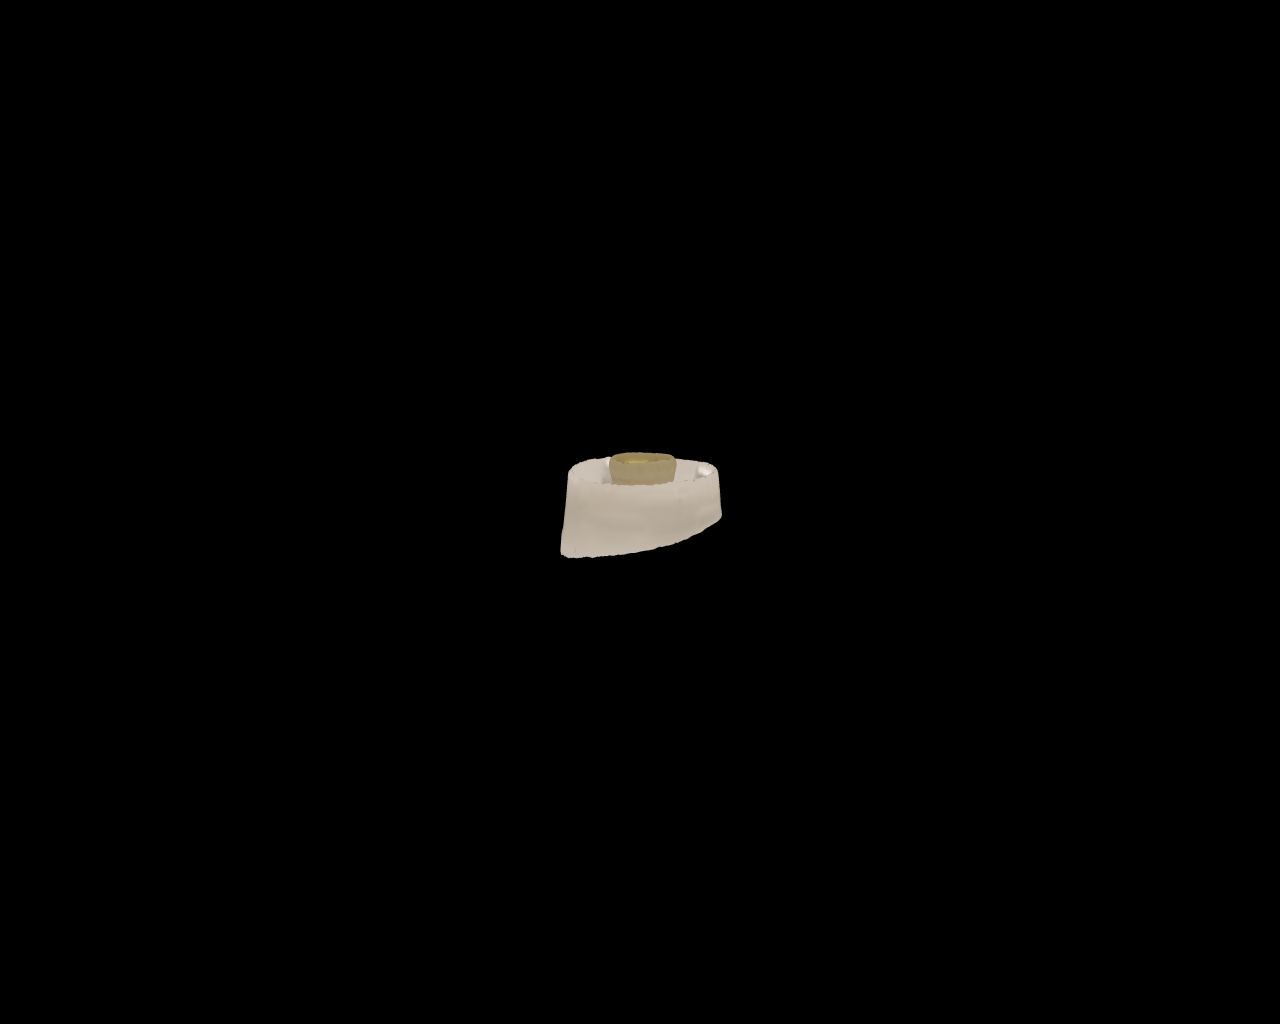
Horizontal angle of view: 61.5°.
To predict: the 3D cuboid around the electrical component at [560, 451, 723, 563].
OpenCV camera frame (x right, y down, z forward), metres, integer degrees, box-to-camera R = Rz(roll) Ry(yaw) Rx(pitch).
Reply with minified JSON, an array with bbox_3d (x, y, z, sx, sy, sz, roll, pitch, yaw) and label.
[{"bbox_3d":[0.001,-0.003,0.650,0.099,0.064,0.099,0,14,0],"label":"electrical component"}]
